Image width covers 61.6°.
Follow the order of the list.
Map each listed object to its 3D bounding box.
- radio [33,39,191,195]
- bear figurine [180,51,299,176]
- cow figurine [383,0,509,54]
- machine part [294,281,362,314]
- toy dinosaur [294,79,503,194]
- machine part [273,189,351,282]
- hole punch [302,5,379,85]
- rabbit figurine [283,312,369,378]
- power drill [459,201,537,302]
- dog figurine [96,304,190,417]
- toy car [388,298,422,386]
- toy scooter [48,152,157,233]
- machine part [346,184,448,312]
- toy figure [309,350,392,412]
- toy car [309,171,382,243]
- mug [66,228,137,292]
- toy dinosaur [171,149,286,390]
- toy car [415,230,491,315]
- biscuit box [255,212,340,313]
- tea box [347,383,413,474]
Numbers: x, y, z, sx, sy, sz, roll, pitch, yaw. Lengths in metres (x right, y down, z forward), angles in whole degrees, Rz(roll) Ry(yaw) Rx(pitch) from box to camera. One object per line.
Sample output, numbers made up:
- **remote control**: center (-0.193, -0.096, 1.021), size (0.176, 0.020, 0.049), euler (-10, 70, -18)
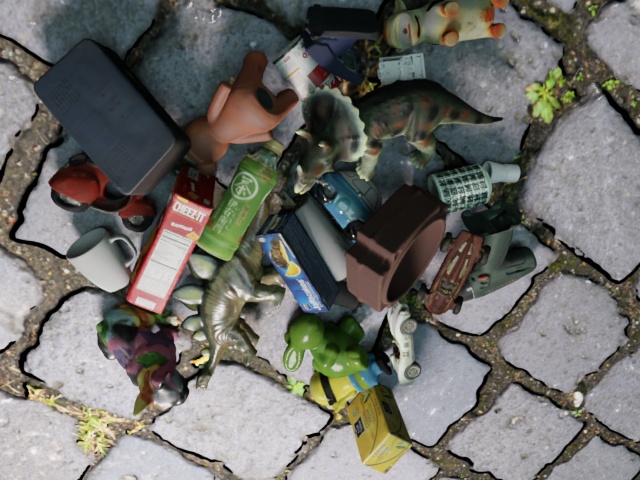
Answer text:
- **radio**: center (-0.324, -0.193, 0.852), size (0.131, 0.073, 0.229), euler (-41, 90, 9)
- **bear figurine**: center (-0.150, -0.200, 0.899), size (0.196, 0.132, 0.120), euler (-23, 124, 38)
- **cow figurine**: center (0.192, -0.357, 0.879), size (0.195, 0.127, 0.085), euler (-17, 116, -16)
- **machine part**: center (0.022, 0.108, 1.091), size (0.139, 0.039, 0.084), euler (16, 102, -12)
- **toy dinosaur**: center (0.127, -0.200, 0.883), size (0.405, 0.192, 0.131), euler (-21, 71, -4)
- **machine part**: center (-0.002, -0.003, 1.016), size (0.079, 0.079, 0.243), euler (-36, 112, 8)
- **hole punch**: center (0.028, -0.315, 0.863), size (0.116, 0.142, 0.092), euler (6, 134, -4)
- **rabbit figurine**: center (-0.005, 0.198, 1.085), size (0.159, 0.121, 0.170), euler (-25, 132, 27)
- **power drill**: center (0.317, 0.035, 1.056), size (0.232, 0.086, 0.207), euler (-16, 127, -5)
- **dog figurine**: center (-0.330, 0.225, 0.991), size (0.191, 0.219, 0.108), euler (38, 92, -21)
- **toy car**: center (0.176, 0.214, 1.136), size (0.056, 0.074, 0.201), euler (-11, 114, -4)
- **toy scooter**: center (-0.363, -0.099, 0.928), size (0.184, 0.075, 0.135), euler (21, 109, -19)
- **machine part**: center (0.141, 0.017, 0.967), size (0.201, 0.087, 0.200), euler (-43, 153, -22)
- **toy figure**: center (0.062, 0.291, 1.152), size (0.180, 0.082, 0.089), euler (-33, 95, 15)
- **toy car**: center (0.058, -0.072, 0.988), size (0.103, 0.109, 0.161), euler (-39, 105, -5)
- **mug**: center (-0.386, 0.036, 0.986), size (0.110, 0.081, 0.107), euler (-27, 125, 0)
- **toy dinosaur**: center (-0.161, 0.072, 1.015), size (0.198, 0.105, 0.471), euler (21, 98, -11)
- **toy car**: center (0.247, 0.067, 1.004), size (0.089, 0.053, 0.202), euler (22, 132, 7)
- **biscuit box**: center (-0.037, 0.045, 0.978), size (0.059, 0.063, 0.202), euler (-7, 127, 34)
- **tea box**: center (0.125, 0.397, 1.157), size (0.068, 0.170, 0.098), euler (32, 104, -21)
